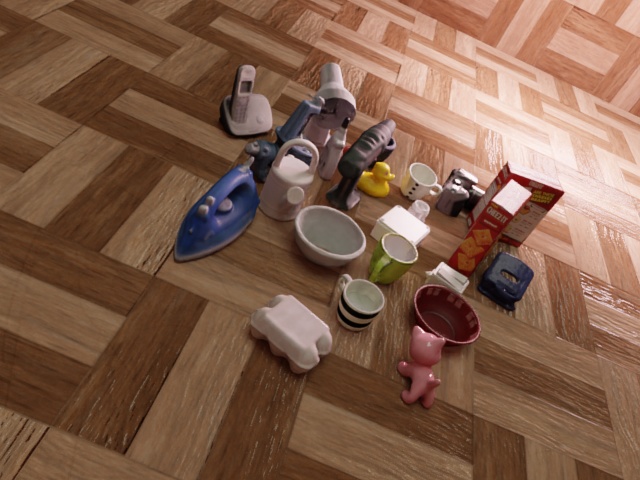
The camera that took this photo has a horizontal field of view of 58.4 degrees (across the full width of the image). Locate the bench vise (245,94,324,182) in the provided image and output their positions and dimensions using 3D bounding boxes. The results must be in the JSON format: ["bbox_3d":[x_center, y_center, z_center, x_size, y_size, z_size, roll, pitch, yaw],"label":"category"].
[{"bbox_3d":[-0.071,-0.240,1.377,0.121,0.219,0.208,38,40,14],"label":"bench vise"}]

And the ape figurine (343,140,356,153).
[{"bbox_3d":[0.098,-0.237,1.572,0.076,0.092,0.078,17,39,-12],"label":"ape figurine"}]

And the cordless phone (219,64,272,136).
[{"bbox_3d":[-0.178,-0.366,1.484,0.148,0.185,0.094,-20,57,-42],"label":"cordless phone"}]

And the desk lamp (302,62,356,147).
[{"bbox_3d":[0.010,-0.359,1.561,0.118,0.213,0.203,9,42,-21],"label":"desk lamp"}]

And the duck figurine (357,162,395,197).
[{"bbox_3d":[0.149,-0.172,1.534,0.104,0.086,0.077,23,39,-5],"label":"duck figurine"}]

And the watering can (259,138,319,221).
[{"bbox_3d":[-0.063,-0.139,1.289,0.101,0.194,0.172,-5,48,-33],"label":"watering can"}]

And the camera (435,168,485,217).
[{"bbox_3d":[0.415,-0.129,1.626,0.137,0.100,0.143,30,39,3],"label":"camera"}]

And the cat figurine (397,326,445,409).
[{"bbox_3d":[0.200,0.233,1.084,0.067,0.117,0.127,12,41,-17],"label":"cat figurine"}]

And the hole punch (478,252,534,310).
[{"bbox_3d":[0.457,0.099,1.402,0.108,0.091,0.101,33,39,8],"label":"hole punch"}]

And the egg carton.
[{"bbox_3d":[-0.052,0.170,1.049,0.150,0.069,0.107,38,40,13],"label":"egg carton"}]

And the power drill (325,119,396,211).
[{"bbox_3d":[0.097,-0.184,1.419,0.075,0.208,0.230,33,39,8],"label":"power drill"}]

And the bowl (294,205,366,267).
[{"bbox_3d":[0.012,0.005,1.266,0.168,0.074,0.167,16,40,-13],"label":"bowl"}]

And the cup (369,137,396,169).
[{"bbox_3d":[0.161,-0.257,1.629,0.091,0.095,0.118,31,39,5],"label":"cup"}]

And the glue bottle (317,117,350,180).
[{"bbox_3d":[0.040,-0.244,1.482,0.037,0.173,0.078,10,42,-20],"label":"glue bottle"}]

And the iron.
[{"bbox_3d":[-0.208,-0.070,1.171,0.118,0.141,0.259,30,39,4],"label":"iron"}]
